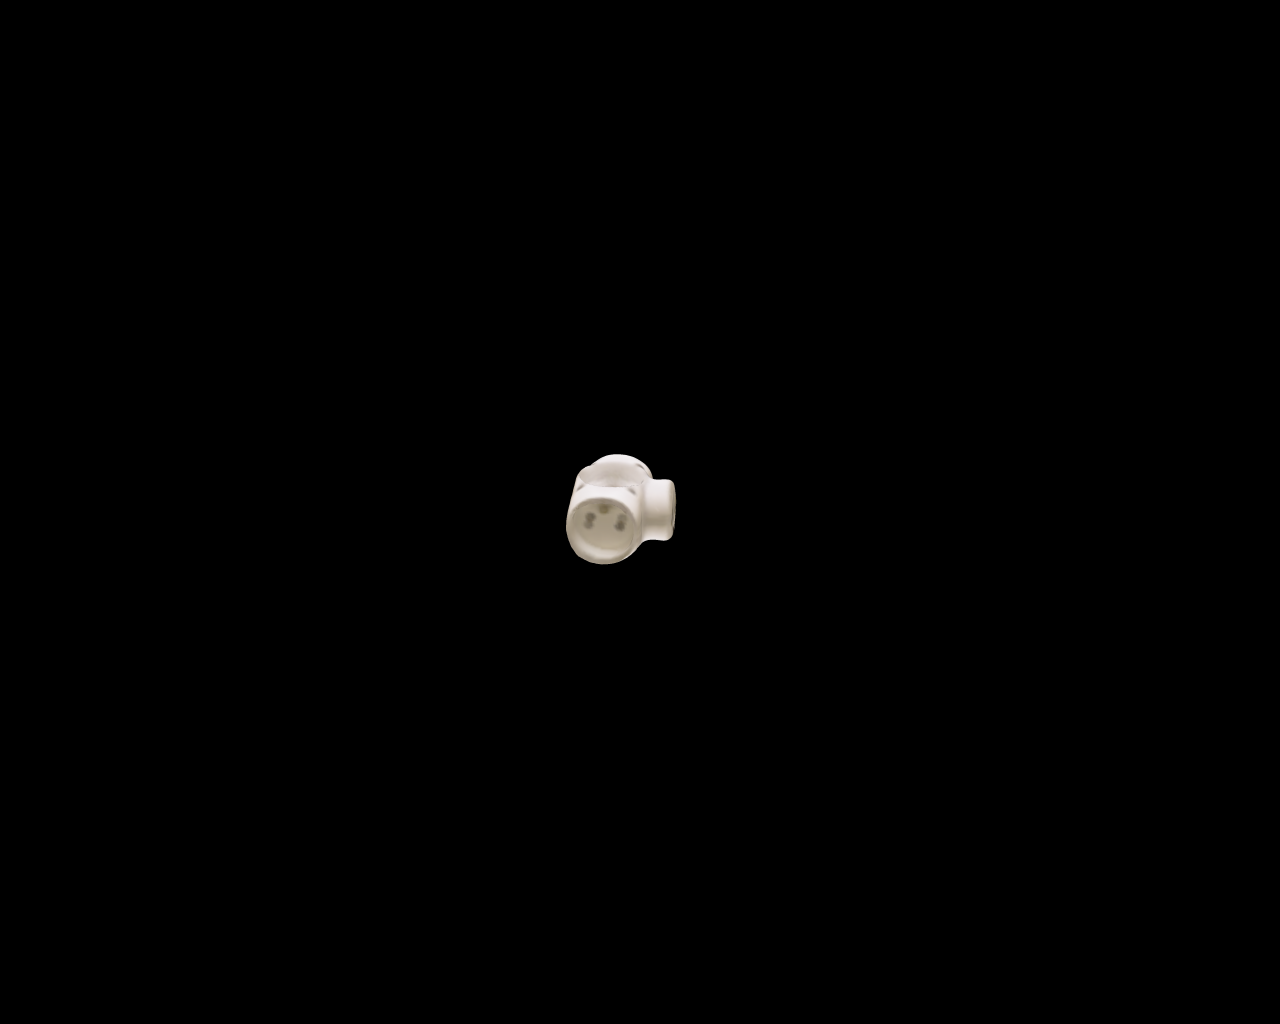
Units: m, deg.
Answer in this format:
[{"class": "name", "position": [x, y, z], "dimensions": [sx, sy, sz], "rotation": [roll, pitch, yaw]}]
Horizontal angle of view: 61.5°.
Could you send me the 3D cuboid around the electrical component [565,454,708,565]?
[{"class": "electrical component", "position": [0.001, -0.003, 0.650], "dimensions": [0.079, 0.044, 0.077], "rotation": [3, 22, 7]}]
